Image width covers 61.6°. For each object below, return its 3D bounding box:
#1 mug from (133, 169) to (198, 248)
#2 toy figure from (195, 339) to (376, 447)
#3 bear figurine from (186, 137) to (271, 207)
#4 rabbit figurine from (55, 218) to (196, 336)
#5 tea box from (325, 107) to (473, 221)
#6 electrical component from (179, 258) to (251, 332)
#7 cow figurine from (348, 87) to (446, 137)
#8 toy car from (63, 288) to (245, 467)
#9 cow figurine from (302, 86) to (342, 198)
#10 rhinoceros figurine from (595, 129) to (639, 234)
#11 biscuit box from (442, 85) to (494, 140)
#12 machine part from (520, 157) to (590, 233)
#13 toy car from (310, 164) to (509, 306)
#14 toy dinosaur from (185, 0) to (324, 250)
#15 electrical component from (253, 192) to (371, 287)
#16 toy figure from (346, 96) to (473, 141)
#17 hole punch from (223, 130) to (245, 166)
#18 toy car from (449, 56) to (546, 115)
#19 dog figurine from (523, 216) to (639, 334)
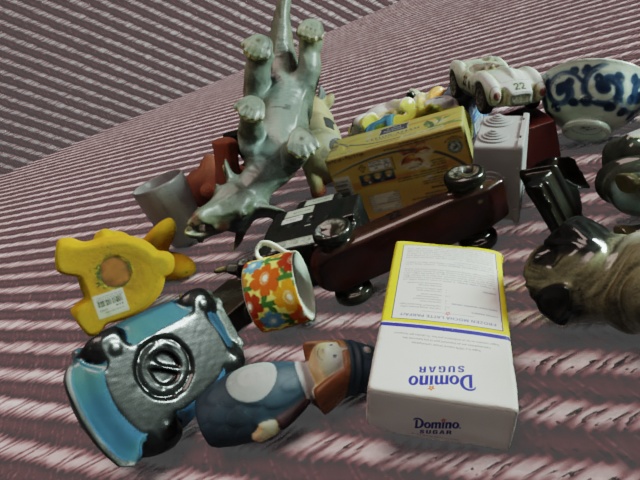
[{"bbox_3d":[-0.228,-0.047,0.833,0.081,0.107,0.110,-24,21,-5],"label":"mug"},{"bbox_3d":[-0.017,0.114,0.416,0.154,0.057,0.064,-21,64,-1],"label":"toy figure"},{"bbox_3d":[-0.159,-0.108,0.883,0.120,0.131,0.196,-4,16,-36],"label":"bear figurine"},{"bbox_3d":[-0.256,0.031,0.705,0.162,0.121,0.173,-29,7,-19],"label":"rabbit figurine"},{"bbox_3d":[0.104,-0.089,0.663,0.170,0.098,0.068,-10,28,20],"label":"tea box"},{"bbox_3d":[-0.105,0.065,0.590,0.102,0.045,0.078,-37,28,-27],"label":"electrical component"},{"bbox_3d":[0.133,-0.206,0.904,0.167,0.068,0.098,-25,20,-8],"label":"cow figurine"},{"bbox_3d":[-0.150,0.114,0.473,0.103,0.109,0.161,-23,11,42],"label":"toy car"},{"bbox_3d":[-0.003,-0.163,0.856,0.086,0.127,0.195,-16,29,6],"label":"cow figurine"},{"bbox_3d":[0.301,-0.042,0.442,0.112,0.073,0.190,-26,26,-4],"label":"rhinoceros figurine"},{"bbox_3d":[0.237,-0.223,0.856,0.063,0.059,0.203,-2,32,34],"label":"biscuit box"},{"bbox_3d":[0.229,-0.046,0.517,0.039,0.084,0.139,-35,2,35],"label":"machine part"},{"bbox_3d":[0.086,-0.007,0.525,0.202,0.089,0.053,-24,28,-2],"label":"toy car"},{"bbox_3d":[-0.062,-0.167,0.741,0.131,0.192,0.405,16,62,-7],"label":"toy dinosaur"},{"bbox_3d":[-0.001,-0.002,0.622,0.115,0.058,0.134,-10,28,20],"label":"electrical component"},{"bbox_3d":[0.127,-0.143,0.769,0.180,0.089,0.082,-19,21,27],"label":"toy figure"},{"bbox_3d":[-0.103,-0.153,0.985,0.142,0.092,0.115,-8,-1,32],"label":"hole punch"},{"bbox_3d":[0.225,-0.207,0.704,0.074,0.056,0.202,-6,24,-1],"label":"toy car"},{"bbox_3d":[0.219,0.049,0.329,0.191,0.121,0.172,-20,18,39],"label":"dog figurine"}]
